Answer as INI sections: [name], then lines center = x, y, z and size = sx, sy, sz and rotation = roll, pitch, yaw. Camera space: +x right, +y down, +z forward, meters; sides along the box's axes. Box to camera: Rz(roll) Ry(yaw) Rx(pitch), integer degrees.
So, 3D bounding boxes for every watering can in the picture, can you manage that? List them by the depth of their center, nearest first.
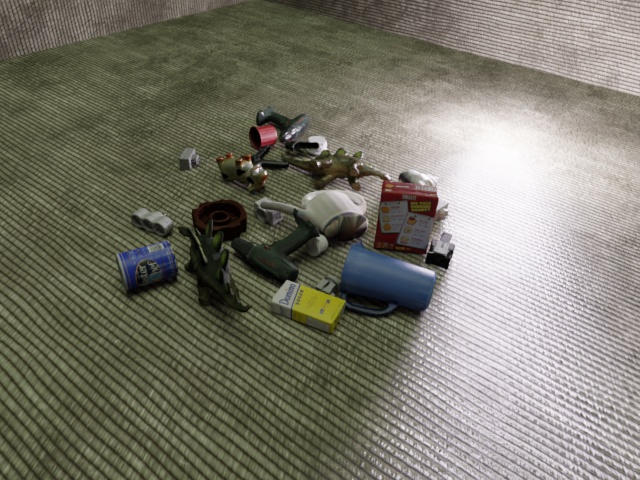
[watering can]
center = 0.005, -0.081, 1.614
size = 0.349, 0.101, 0.228
rotation = -10, 40, -25

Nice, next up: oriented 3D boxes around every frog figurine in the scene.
[frog figurine]
center = 0.352, -0.199, 1.794
size = 0.160, 0.120, 0.139
rotation = -26, 26, -18
